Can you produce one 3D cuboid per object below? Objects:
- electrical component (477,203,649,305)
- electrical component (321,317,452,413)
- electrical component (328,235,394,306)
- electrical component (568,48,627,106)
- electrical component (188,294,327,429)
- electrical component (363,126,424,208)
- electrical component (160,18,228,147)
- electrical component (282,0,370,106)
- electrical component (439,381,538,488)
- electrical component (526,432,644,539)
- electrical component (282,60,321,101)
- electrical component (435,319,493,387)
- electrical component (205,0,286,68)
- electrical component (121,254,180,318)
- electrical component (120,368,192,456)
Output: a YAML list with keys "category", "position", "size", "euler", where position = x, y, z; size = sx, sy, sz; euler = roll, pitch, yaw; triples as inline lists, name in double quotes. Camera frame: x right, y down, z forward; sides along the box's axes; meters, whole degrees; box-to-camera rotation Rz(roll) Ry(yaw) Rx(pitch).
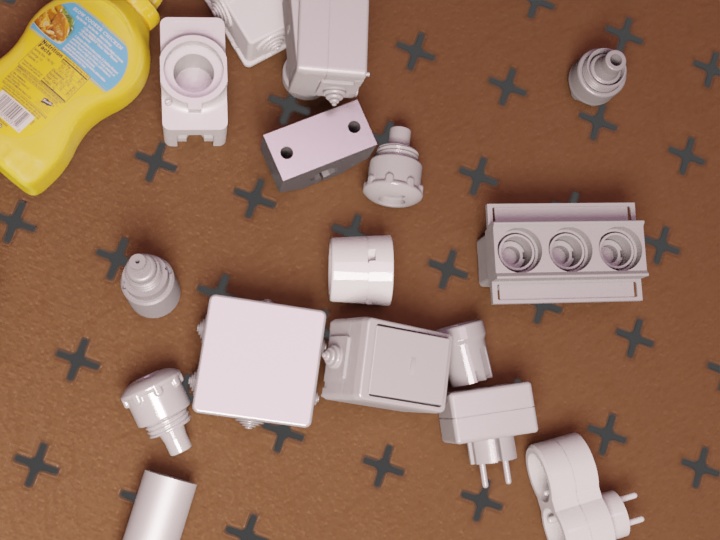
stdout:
- category: "electrical component"
  position: [0.159, -0.011, 0.858]
  size: [0.121, 0.063, 0.078]
  euler: [-1, 81, -9]
- category: "electrical component"
  position: [0.017, 0.071, 0.807]
  size: [0.096, 0.061, 0.061]
  euler: [14, 78, -32]
- category: "electrical component"
  position: [0.000, 0.000, 0.838]
  size: [0.047, 0.055, 0.055]
  euler: [1, 81, -5]
- category: "electrical component"
  position: [0.200, -0.163, 0.890]
  size: [0.043, 0.062, 0.043]
  euler: [1, 81, -8]
- category: "electrical component"
  position: [-0.077, 0.070, 0.816]
  size: [0.100, 0.048, 0.099]
  euler: [9, 80, -7]
- category: "electrical component"
  position: [0.029, -0.084, 0.861]
  size: [0.048, 0.048, 0.062]
  euler: [9, 73, -7]
- category: "electrical component"
  position: [-0.130, -0.147, 0.840]
  size: [0.050, 0.055, 0.089]
  euler: [-2, 81, -9]
- category: "electrical component"
  position: [-0.027, -0.171, 0.807]
  size: [0.061, 0.062, 0.096]
  euler: [3, 83, -10]
- category: "electrical component"
  position: [0.101, 0.129, 0.835]
  size: [0.066, 0.047, 0.076]
  euler: [-7, 84, -10]
- category: "electrical component"
  position: [0.185, 0.193, 0.834]
  size: [0.074, 0.052, 0.138]
  euler: [-14, 83, -11]
- category: "electrical component"
  position: [-0.041, -0.162, 0.861]
  size: [0.040, 0.046, 0.040]
  euler: [1, 81, -8]
- category: "electrical component"
  position: [0.083, 0.065, 0.847]
  size: [0.040, 0.040, 0.046]
  euler: [-14, 88, -11]
- category: "electrical component"
  position: [-0.075, -0.226, 0.865]
  size: [0.100, 0.048, 0.099]
  euler: [-30, 86, -12]
- category: "electrical component"
  position: [-0.159, 0.008, 0.803]
  size: [0.040, 0.078, 0.040]
  euler: [0, 69, 0]
- category: "electrical component"
  position: [-0.146, 0.107, 0.803]
  size: [0.048, 0.048, 0.062]
  euler: [-25, 94, -12]
